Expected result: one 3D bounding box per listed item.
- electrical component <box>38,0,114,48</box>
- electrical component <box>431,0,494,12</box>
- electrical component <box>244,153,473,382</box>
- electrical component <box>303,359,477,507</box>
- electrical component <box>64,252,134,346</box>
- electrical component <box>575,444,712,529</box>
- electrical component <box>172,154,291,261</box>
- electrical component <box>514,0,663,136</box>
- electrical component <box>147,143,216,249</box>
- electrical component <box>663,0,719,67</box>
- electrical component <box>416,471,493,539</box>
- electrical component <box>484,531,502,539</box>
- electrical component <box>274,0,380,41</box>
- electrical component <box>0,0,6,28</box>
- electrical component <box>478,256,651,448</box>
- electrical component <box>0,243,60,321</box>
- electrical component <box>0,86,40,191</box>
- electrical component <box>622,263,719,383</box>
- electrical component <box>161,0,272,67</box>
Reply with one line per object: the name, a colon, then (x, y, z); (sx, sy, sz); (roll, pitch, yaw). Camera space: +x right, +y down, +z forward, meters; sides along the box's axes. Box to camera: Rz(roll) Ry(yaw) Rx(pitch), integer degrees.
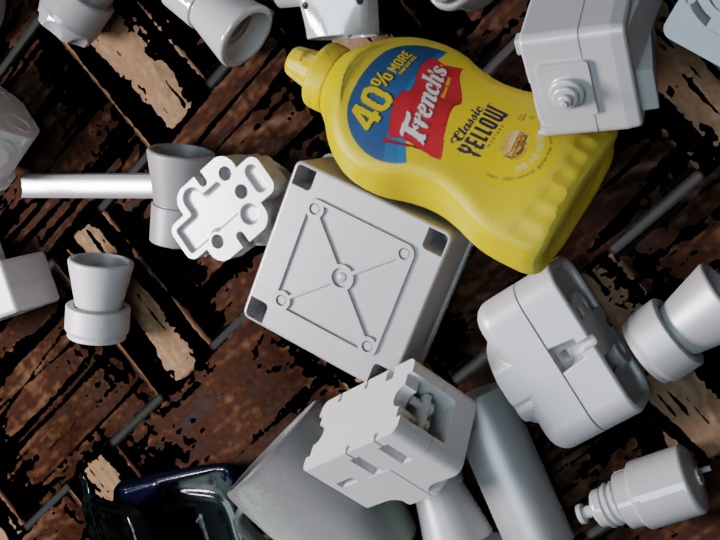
electrical component: (-0.181, -0.181, 0.706); (0.043, 0.043, 0.062); (45, 112, 11)
electrical component: (0.076, -0.200, 0.581); (0.113, 0.057, 0.078); (-31, 86, 25)
electrical component: (0.000, 0.000, 0.651); (0.109, 0.056, 0.108); (27, 109, 17)
electrical component: (0.020, 0.097, 0.616); (0.056, 0.050, 0.089); (35, 140, -21)
electrical component: (-0.180, 0.020, 0.741); (0.045, 0.045, 0.055); (12, 105, 22)
electrical component: (0.160, 0.128, 0.611); (0.078, 0.040, 0.040); (-25, 88, 26)
electrical component: (-0.073, -0.041, 0.676); (0.078, 0.057, 0.058); (-38, 83, 25)
electrical component: (0.120, -0.114, 0.548); (0.061, 0.096, 0.061); (-2, 134, 24)
electrical component: (-0.119, -0.047, 0.705); (0.044, 0.044, 0.065); (14, 109, 21)
electrical component: (0.198, -0.146, 0.537); (0.050, 0.056, 0.089); (34, 111, 15)
electrical component: (0.050, 0.138, 0.663); (0.044, 0.044, 0.065); (-24, 85, 26)
electrical component: (0.074, 0.190, 0.647); (0.044, 0.065, 0.044); (4, 101, 23)
electrical component: (-0.029, -0.175, 0.637); (0.079, 0.043, 0.077); (-1, 99, 15)
electrical component: (-0.299, -0.193, 0.745); (0.099, 0.064, 0.099); (4, 101, 23)
electrical component: (0.112, 0.049, 0.611); (0.059, 0.054, 0.095); (-34, 85, 25)
electrical component: (-0.274, 0.001, 0.778); (0.083, 0.047, 0.075); (-18, 92, 26)
electrical component: (-0.267, -0.096, 0.741); (0.080, 0.080, 0.051); (44, 108, 11)
electrical component: (0.177, 0.030, 0.584); (0.055, 0.045, 0.045); (-40, 82, 25)
electrical component: (-0.093, -0.163, 0.672); (0.065, 0.044, 0.044); (41, 113, 18)
